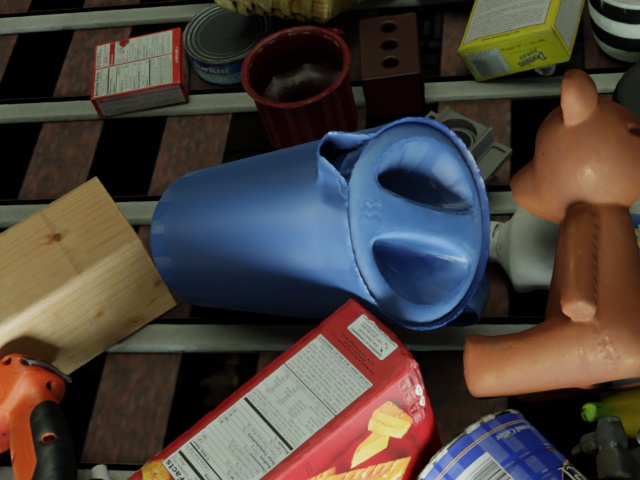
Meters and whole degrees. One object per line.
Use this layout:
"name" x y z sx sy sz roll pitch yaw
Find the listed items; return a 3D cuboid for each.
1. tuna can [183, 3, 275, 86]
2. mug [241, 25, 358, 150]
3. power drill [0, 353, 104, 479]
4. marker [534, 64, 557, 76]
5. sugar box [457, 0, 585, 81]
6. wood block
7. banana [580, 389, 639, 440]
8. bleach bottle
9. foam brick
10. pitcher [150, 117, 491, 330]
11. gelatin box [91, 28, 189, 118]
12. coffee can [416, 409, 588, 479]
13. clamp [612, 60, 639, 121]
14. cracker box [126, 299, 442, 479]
"tuna can" -0.083 -0.186 1.002 0.086 0.033 0.086 -7 53 9
"mug" -0.008 -0.130 0.913 0.093 0.081 0.117 17 60 24
"power drill" -0.213 0.186 0.735 0.184 0.057 0.188 -41 50 7
"marker" 0.214 -0.195 0.946 0.020 0.020 0.121 12 59 21
"sugar box" 0.188 -0.224 0.941 0.094 0.048 0.176 -7 47 39
"wood block" -0.230 0.055 0.828 0.206 0.090 0.091 -33 53 -10
"banana" 0.265 0.110 0.684 0.198 0.069 0.037 -6 89 7
"bleach bottle" 0.230 0.025 0.754 0.251 0.068 0.102 8 74 25
"foam brick" 0.063 -0.153 0.931 0.053 0.051 0.078 -7 53 8
"pitcher" -0.005 0.001 0.753 0.144 0.149 0.243 -14 7 -41
"gelatin box" -0.169 -0.157 1.005 0.089 0.030 0.073 -11 54 7
"coffee can" 0.132 0.185 0.637 0.102 0.103 0.140 -36 54 -13
"clamp" 0.261 -0.084 0.842 0.165 0.036 0.210 7 60 18
"cracker box" -0.024 0.161 0.654 0.213 0.164 0.072 -38 53 -15
